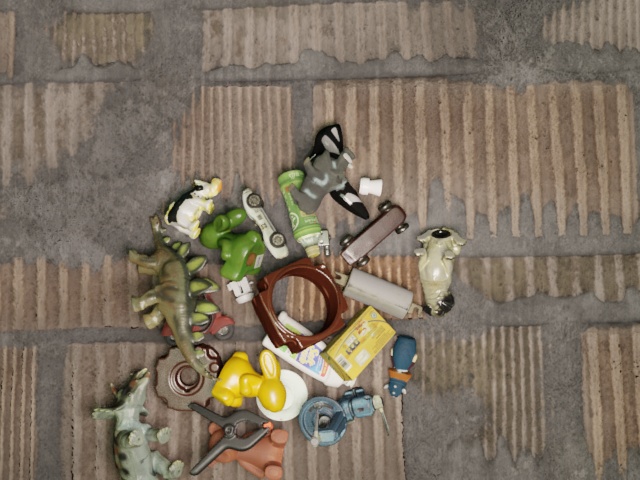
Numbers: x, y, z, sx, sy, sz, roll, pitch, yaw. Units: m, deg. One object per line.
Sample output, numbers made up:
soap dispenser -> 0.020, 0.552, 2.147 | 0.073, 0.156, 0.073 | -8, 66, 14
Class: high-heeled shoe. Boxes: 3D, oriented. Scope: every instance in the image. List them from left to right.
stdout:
high-heeled shoe -> 0.071, -0.177, 1.376 | 0.249, 0.086, 0.145 | 44, 84, 4

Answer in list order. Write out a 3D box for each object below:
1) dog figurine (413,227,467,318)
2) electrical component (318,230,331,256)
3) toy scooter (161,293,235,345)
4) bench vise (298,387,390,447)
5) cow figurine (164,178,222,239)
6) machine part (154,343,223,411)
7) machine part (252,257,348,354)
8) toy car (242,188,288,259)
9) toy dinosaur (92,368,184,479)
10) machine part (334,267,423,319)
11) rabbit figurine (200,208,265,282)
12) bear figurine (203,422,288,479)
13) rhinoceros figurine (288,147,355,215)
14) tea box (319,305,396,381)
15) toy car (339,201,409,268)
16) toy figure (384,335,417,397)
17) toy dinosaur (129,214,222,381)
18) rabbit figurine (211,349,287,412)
dog figurine -> 0.307, 0.082, 1.372 | 0.121, 0.172, 0.190 | 13, 127, 32
electrical component -> -0.003, -0.004, 1.394 | 0.063, 0.021, 0.094 | -5, 86, -1
toy scooter -> -0.309, 0.191, 1.353 | 0.184, 0.075, 0.135 | -6, 87, -4
bench vise -> 0.040, 0.427, 1.272 | 0.224, 0.240, 0.128 | -5, 90, 15
cow figurine -> -0.319, -0.096, 1.365 | 0.098, 0.068, 0.167 | 25, 67, 3
machine part -> -0.331, 0.344, 1.353 | 0.179, 0.056, 0.179 | 0, 88, 0
machine part -> -0.047, 0.158, 1.310 | 0.201, 0.087, 0.201 | -24, 79, -28
toy car -> -0.142, -0.042, 1.368 | 0.056, 0.073, 0.201 | -31, 88, -3
toy dinosaur -> -0.443, 0.527, 1.309 | 0.192, 0.131, 0.404 | 1, 102, 41
machine part -> 0.146, 0.134, 1.362 | 0.243, 0.079, 0.079 | 21, 87, 1
rabbit figurine -> -0.232, 0.004, 1.334 | 0.170, 0.121, 0.159 | 26, 121, 23
bear figurine -> -0.185, 0.508, 1.313 | 0.196, 0.132, 0.120 | 14, 67, -5
rhinoceros figurine -> 0.007, -0.149, 1.296 | 0.112, 0.073, 0.190 | 37, 83, 11
tea box -> 0.093, 0.255, 1.332 | 0.169, 0.068, 0.098 | -41, 89, -25
toy car -> 0.137, -0.014, 1.382 | 0.202, 0.053, 0.089 | -41, 98, -6
toy figure -> 0.208, 0.320, 1.361 | 0.058, 0.064, 0.154 | 11, 92, -38
toy dinosaur -> -0.345, 0.132, 1.293 | 0.199, 0.105, 0.471 | -19, 64, 0
rabbit figurine -> -0.154, 0.356, 1.325 | 0.173, 0.121, 0.162 | 20, 63, 20
